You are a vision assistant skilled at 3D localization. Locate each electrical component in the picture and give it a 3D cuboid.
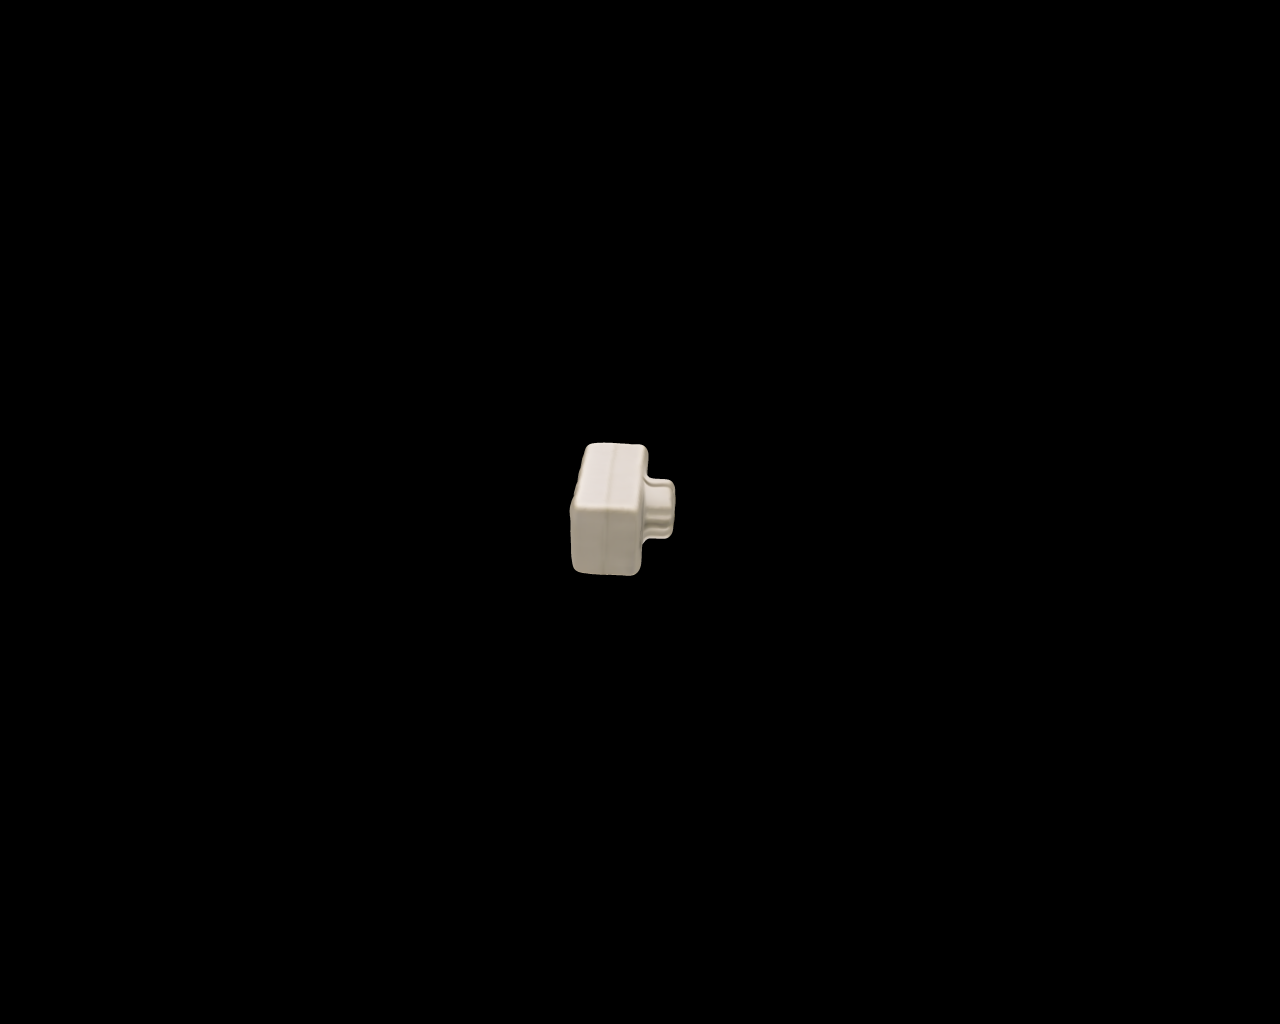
[{"bbox_3d":[0.001,-0.003,0.650,0.076,0.047,0.083,2,31,3],"label":"electrical component"}]
